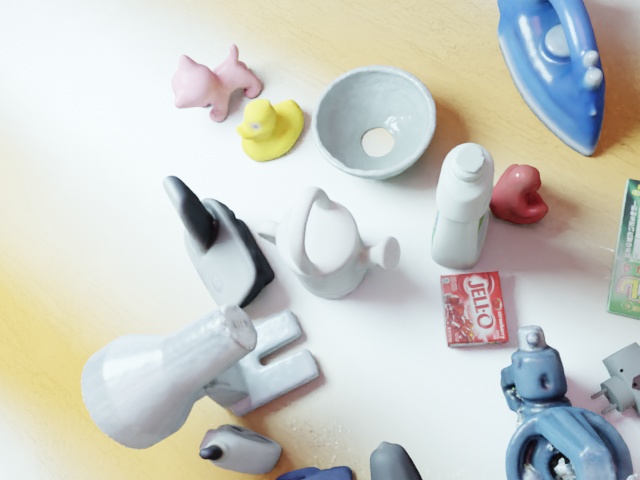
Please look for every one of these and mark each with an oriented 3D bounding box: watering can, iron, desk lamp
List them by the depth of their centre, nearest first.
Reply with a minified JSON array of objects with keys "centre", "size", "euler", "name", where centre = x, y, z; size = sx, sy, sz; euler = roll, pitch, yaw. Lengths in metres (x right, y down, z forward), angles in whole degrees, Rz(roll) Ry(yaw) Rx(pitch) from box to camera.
[{"centre":[-0.127,0.142,0.652],"size":[0.203,0.214,0.118],"euler":[-28,69,1],"name":"desk lamp"},{"centre":[0.007,0.000,0.684],"size":[0.172,0.194,0.101],"euler":[-9,71,8],"name":"watering can"},{"centre":[0.318,-0.249,0.737],"size":[0.118,0.141,0.258],"euler":[-16,70,5],"name":"iron"}]

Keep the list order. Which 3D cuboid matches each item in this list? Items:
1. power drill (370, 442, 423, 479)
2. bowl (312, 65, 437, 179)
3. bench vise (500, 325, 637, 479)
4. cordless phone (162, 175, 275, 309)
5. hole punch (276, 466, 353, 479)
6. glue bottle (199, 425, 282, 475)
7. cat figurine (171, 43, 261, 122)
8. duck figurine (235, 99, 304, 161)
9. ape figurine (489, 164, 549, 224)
[{"centre":[0.102,0.312,0.558],"size":[0.075,0.209,0.229],"euler":[-20,70,4],"name":"power drill"},{"centre":[0.076,-0.149,0.784],"size":[0.167,0.075,0.167],"euler":[-3,72,9],"name":"bowl"},{"centre":[0.228,0.191,0.568],"size":[0.121,0.220,0.207],"euler":[-28,69,1],"name":"bench vise"},{"centre":[-0.137,0.005,0.713],"size":[0.094,0.185,0.147],"euler":[-36,69,-2],"name":"cordless phone"},{"centre":[-0.010,0.309,0.641],"size":[0.108,0.091,0.101],"euler":[-16,70,5],"name":"hole punch"},{"centre":[-0.098,0.234,0.638],"size":[0.078,0.173,0.037],"euler":[20,77,16],"name":"glue bottle"},{"centre":[-0.160,-0.233,0.831],"size":[0.128,0.118,0.067],"euler":[-40,70,-4],"name":"cat figurine"},{"centre":[-0.075,-0.169,0.812],"size":[0.104,0.086,0.077],"euler":[-39,70,-4],"name":"duck figurine"},{"centre":[0.251,-0.063,0.715],"size":[0.076,0.092,0.078],"euler":[-6,71,9],"name":"ape figurine"}]
